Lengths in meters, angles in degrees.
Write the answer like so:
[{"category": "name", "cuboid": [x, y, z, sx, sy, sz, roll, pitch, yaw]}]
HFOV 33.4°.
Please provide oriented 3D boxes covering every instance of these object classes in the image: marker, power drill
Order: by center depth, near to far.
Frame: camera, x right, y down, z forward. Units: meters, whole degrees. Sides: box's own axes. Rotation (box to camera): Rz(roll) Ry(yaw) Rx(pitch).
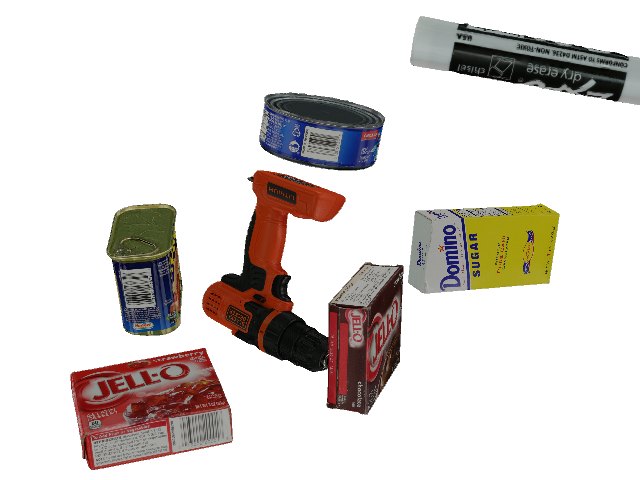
[{"category": "marker", "cuboid": [0.094, -0.064, 0.400, 0.121, 0.020, 0.020, 12, 1, 7]}, {"category": "power drill", "cuboid": [-0.037, 0.030, 1.142, 0.185, 0.188, 0.057, 24, 10, 36]}]

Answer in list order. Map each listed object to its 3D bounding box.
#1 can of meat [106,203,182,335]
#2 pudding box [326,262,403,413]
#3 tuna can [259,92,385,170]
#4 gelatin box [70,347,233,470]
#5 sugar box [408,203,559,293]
[{"category": "can of meat", "cuboid": [-0.156, 0.027, 0.969, 0.057, 0.084, 0.102, -4, 28, -2]}, {"category": "pudding box", "cuboid": [0.037, 0.076, 0.866, 0.039, 0.090, 0.113, 6, 18, 14]}, {"category": "tuna can", "cuboid": [0.000, -0.077, 0.749, 0.086, 0.034, 0.086, 9, 18, -3]}, {"category": "gelatin box", "cuboid": [-0.105, 0.101, 0.655, 0.089, 0.030, 0.073, -9, 25, -15]}, {"category": "sugar box", "cuboid": [0.194, 0.009, 1.263, 0.176, 0.093, 0.048, -5, 20, -25]}]
